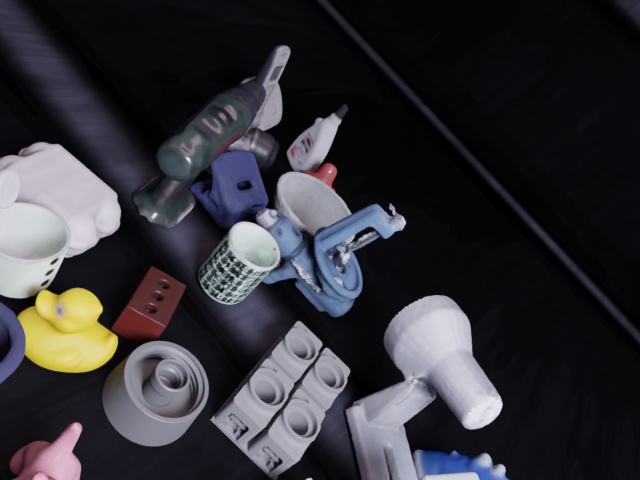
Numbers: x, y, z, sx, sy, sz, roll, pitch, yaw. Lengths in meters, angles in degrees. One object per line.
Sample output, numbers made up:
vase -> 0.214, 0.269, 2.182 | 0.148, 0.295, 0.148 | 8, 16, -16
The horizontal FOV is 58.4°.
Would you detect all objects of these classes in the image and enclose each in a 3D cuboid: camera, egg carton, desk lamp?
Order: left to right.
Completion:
egg carton -> -0.323, -0.051, 0.704 | 0.150, 0.069, 0.107 | 41, 32, -5
camera -> -0.138, -0.177, 1.024 | 0.137, 0.100, 0.143 | 26, 36, -26
desk lamp -> 0.140, 0.210, 0.784 | 0.118, 0.213, 0.203 | 19, 40, -34

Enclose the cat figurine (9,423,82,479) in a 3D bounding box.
cat figurine -> -0.230, 0.209, 0.466 | 0.067, 0.117, 0.128 | 34, 34, -16

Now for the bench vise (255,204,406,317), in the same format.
bench vise -> 0.009, 0.012, 0.860 | 0.208, 0.219, 0.121 | 23, 38, -30

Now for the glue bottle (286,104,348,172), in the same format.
glue bottle -> 0.000, -0.206, 1.142 | 0.037, 0.173, 0.078 | 5, 48, -45

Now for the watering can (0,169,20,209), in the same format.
watering can -> -0.385, -0.089, 0.562 | 0.173, 0.193, 0.101 | 22, 38, -31

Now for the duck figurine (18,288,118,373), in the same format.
duck figurine -> -0.258, 0.088, 0.603 | 0.105, 0.086, 0.077 | 29, 35, -23

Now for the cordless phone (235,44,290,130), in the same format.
cordless phone -> -0.097, -0.308, 1.140 | 0.094, 0.184, 0.148 | 44, 32, 0

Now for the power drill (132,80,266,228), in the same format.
power drill -> -0.175, -0.122, 0.819 | 0.076, 0.208, 0.230 | 39, 32, -8

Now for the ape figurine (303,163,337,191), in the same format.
ape figurine -> 0.001, -0.111, 1.111 | 0.078, 0.092, 0.076 | 43, 32, -1

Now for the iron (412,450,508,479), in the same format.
iron -> 0.233, 0.378, 0.763 | 0.119, 0.141, 0.258 | 1, 52, -47

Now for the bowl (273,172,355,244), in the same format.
bowl -> -0.022, -0.037, 1.017 | 0.168, 0.074, 0.167 | 29, 35, -23

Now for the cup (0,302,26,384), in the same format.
cup -> -0.323, 0.098, 0.510 | 0.092, 0.094, 0.117 | 15, 42, -38

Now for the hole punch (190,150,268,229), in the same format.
hole punch -> -0.135, -0.084, 0.930 | 0.101, 0.091, 0.109 | 50, 33, 10
